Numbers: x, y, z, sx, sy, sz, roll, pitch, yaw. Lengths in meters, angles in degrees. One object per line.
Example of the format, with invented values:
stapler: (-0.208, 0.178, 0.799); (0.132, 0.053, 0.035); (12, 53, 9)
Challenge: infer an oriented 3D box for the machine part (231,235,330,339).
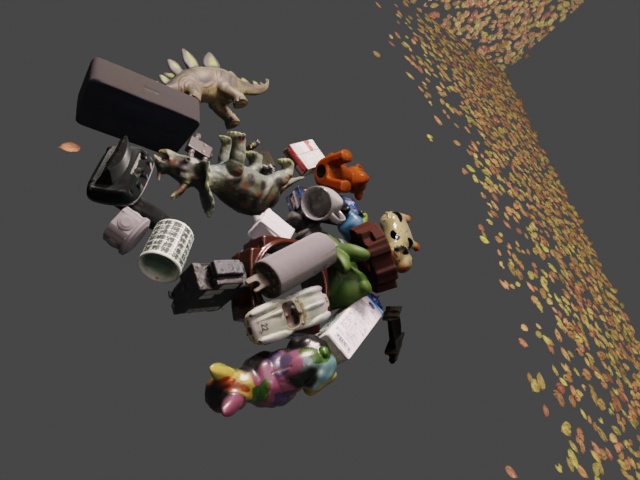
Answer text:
machine part: (-0.078, 0.098, 1.103); (0.201, 0.087, 0.201); (10, 65, -39)

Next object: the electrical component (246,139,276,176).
electrical component: (-0.148, -0.204, 1.365); (0.078, 0.045, 0.102); (0, 59, -43)

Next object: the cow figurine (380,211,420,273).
cow figurine: (0.217, 0.004, 1.515); (0.127, 0.085, 0.195); (21, 48, -40)

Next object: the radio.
radio: (-0.381, -0.269, 1.123); (0.229, 0.131, 0.073); (18, 47, -33)

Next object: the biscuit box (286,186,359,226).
biscuit box: (0.011, -0.085, 1.407); (0.202, 0.059, 0.063); (9, 53, -40)

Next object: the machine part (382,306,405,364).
machine part: (0.176, 0.221, 1.272); (0.084, 0.039, 0.138); (-45, 135, -48)

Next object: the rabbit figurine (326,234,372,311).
rabbit figurine: (0.033, 0.063, 1.204); (0.121, 0.159, 0.170); (-36, 100, -33)

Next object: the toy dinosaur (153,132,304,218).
toy dinosaur: (-0.169, -0.122, 1.217); (0.404, 0.131, 0.192); (20, 84, -48)

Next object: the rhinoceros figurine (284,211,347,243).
rhinoceros figurine: (-0.003, -0.004, 1.313); (0.190, 0.073, 0.112); (31, 42, -22)

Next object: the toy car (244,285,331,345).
toy car: (-0.055, 0.139, 1.009); (0.202, 0.056, 0.073); (-15, 84, -44)

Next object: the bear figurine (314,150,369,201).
bear figurine: (0.083, -0.173, 1.494); (0.196, 0.132, 0.120); (8, 85, -42)

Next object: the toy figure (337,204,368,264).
toy figure: (0.103, -0.014, 1.391); (0.180, 0.082, 0.089); (55, 41, -18)

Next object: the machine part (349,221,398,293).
machine part: (0.123, 0.041, 1.272); (0.056, 0.179, 0.179); (-20, 69, -10)

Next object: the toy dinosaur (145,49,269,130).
toy dinosaur: (-0.267, -0.388, 1.365); (0.471, 0.105, 0.198); (-9, 62, -53)

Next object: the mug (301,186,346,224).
mug: (0.022, -0.083, 1.297); (0.110, 0.080, 0.107); (40, 20, 15)

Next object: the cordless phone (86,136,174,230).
cordless phone: (-0.352, -0.100, 1.066); (0.184, 0.089, 0.147); (39, 36, -30)

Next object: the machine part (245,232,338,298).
machine part: (-0.046, 0.046, 1.038); (0.243, 0.079, 0.079); (-26, 78, -45)

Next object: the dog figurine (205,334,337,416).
dog figurine: (-0.094, 0.240, 0.938); (0.219, 0.192, 0.108); (9, 57, -60)

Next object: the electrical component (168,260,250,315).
electrical component: (-0.200, 0.083, 0.994); (0.115, 0.134, 0.058); (0, 59, -47)

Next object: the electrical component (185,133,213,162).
electrical component: (-0.282, -0.211, 1.260); (0.063, 0.021, 0.094); (29, 40, -24)
